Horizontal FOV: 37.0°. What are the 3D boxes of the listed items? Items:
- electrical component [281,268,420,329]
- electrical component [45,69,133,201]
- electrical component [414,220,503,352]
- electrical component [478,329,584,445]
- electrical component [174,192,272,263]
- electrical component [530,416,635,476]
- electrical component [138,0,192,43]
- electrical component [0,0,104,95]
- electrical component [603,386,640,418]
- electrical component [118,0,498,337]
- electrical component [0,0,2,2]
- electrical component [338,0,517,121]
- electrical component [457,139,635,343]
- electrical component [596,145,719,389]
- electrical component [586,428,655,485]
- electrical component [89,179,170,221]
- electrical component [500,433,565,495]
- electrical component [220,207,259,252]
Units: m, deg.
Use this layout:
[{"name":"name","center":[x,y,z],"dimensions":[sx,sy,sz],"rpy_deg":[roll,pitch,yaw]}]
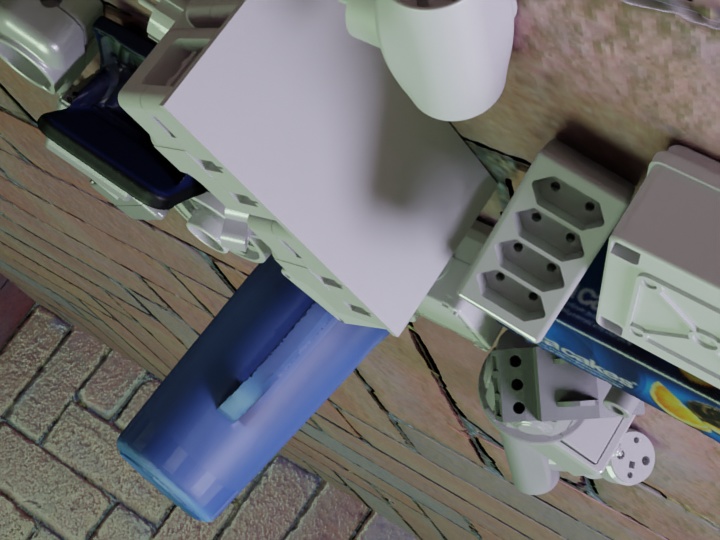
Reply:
[{"name":"electrical component","center":[0.000,0.000,0.806],"dimensions":[0.078,0.057,0.113],"rpy_deg":[40,164,-21]},{"name":"electrical component","center":[-0.199,-0.108,0.844],"dimensions":[0.096,0.061,0.061],"rpy_deg":[34,132,-1]},{"name":"electrical component","center":[0.065,0.005,0.693],"dimensions":[0.062,0.061,0.096],"rpy_deg":[26,171,28]},{"name":"electrical component","center":[0.123,0.076,0.742],"dimensions":[0.080,0.080,0.051],"rpy_deg":[31,159,13]},{"name":"electrical component","center":[-0.108,-0.049,0.878],"dimensions":[0.108,0.060,0.108],"rpy_deg":[32,165,10]},{"name":"electrical component","center":[0.159,0.110,0.801],"dimensions":[0.096,0.061,0.061],"rpy_deg":[35,165,-1]},{"name":"electrical component","center":[-0.092,-0.135,0.599],"dimensions":[0.077,0.047,0.065],"rpy_deg":[33,166,2]},{"name":"electrical component","center":[-0.218,-0.165,0.752],"dimensions":[0.054,0.059,0.095],"rpy_deg":[35,165,-5]},{"name":"electrical component","center":[0.163,0.056,0.623],"dimensions":[0.048,0.062,0.048],"rpy_deg":[32,165,10]},{"name":"electrical component","center":[-0.022,-0.065,0.560],"dimensions":[0.060,0.105,0.186],"rpy_deg":[15,156,51]},{"name":"electrical component","center":[-0.275,-0.216,0.730],"dimensions":[0.089,0.050,0.055],"rpy_deg":[28,164,23]},{"name":"electrical component","center":[0.021,-0.108,0.451],"dimensions":[0.079,0.044,0.077],"rpy_deg":[28,164,23]},{"name":"electrical component","center":[0.095,-0.019,0.534],"dimensions":[0.047,0.083,0.076],"rpy_deg":[32,-157,8]},{"name":"electrical component","center":[0.168,0.010,0.483],"dimensions":[0.109,0.056,0.108],"rpy_deg":[29,164,19]},{"name":"electrical component","center":[0.202,0.147,0.860],"dimensions":[0.045,0.045,0.055],"rpy_deg":[38,164,-14]},{"name":"electrical component","center":[-0.182,-0.080,0.932],"dimensions":[0.061,0.061,0.096],"rpy_deg":[41,163,-24]},{"name":"electrical component","center":[0.169,0.161,0.961],"dimensions":[0.079,0.043,0.077],"rpy_deg":[-1,129,23]},{"name":"electrical component","center":[-0.061,-0.049,0.763],"dimensions":[0.057,0.078,0.058],"rpy_deg":[13,164,0]}]
